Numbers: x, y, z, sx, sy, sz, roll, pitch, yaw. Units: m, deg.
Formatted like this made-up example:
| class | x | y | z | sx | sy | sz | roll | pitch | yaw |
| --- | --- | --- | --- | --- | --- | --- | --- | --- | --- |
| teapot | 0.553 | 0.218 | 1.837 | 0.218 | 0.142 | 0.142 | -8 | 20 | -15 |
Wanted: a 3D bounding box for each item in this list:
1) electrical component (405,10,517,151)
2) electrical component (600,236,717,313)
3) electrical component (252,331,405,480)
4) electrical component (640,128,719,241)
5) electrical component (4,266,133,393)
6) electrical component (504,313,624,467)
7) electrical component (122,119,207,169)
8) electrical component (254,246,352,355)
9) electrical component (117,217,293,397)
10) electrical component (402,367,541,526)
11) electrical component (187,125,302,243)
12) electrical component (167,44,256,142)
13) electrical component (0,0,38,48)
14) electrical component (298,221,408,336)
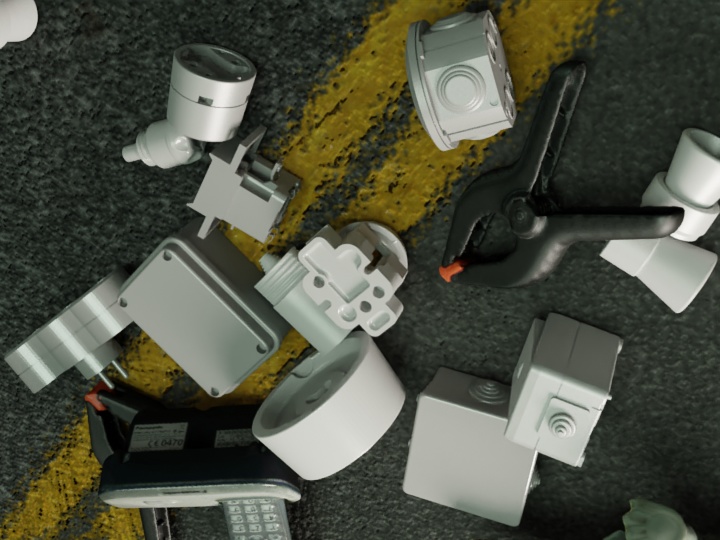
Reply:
| class | x | y | z | sx | sy | sz | roll | pitch | yaw |
| --- | --- | --- | --- | --- | --- | --- | --- | --- | --- |
| electrical component | 0.061 | -0.116 | 0.653 | 0.051 | 0.080 | 0.080 | -12 | 110 | 18 |
| electrical component | 0.186 | -0.008 | 0.682 | 0.065 | 0.044 | 0.044 | 33 | 121 | 7 |
| electrical component | -0.017 | 0.102 | 0.771 | 0.108 | 0.108 | 0.060 | -31 | 107 | 29 |
| electrical component | 0.202 | -0.051 | 0.653 | 0.045 | 0.045 | 0.055 | 29 | 121 | 5 |
| electrical component | -0.213 | 0.062 | 0.850 | 0.138 | 0.052 | 0.073 | -33 | 100 | 29 |
| electrical component | 0.131 | 0.079 | 0.711 | 0.061 | 0.096 | 0.061 | 21 | 119 | 9 |
| electrical component | -0.142 | -0.089 | 0.764 | 0.061 | 0.035 | 0.035 | -10 | 110 | 26 |
| electrical component | -0.041 | 0.018 | 0.774 | 0.081 | 0.043 | 0.043 | 44 | 120 | -4 |
| electrical component | -0.113 | 0.028 | 0.796 | 0.113 | 0.057 | 0.078 | 45 | 120 | -5 |
| electrical component | 0.084 | 0.125 | 0.777 | 0.100 | 0.048 | 0.099 | 15 | 118 | 13 |
| electrical component | -0.079 | -0.055 | 0.753 | 0.064 | 0.042 | 0.081 | 31 | 121 | 1 |
| electrical component | -0.102 | -0.119 | 0.725 | 0.055 | 0.055 | 0.047 | 24 | 123 | 8 |
| electrical component | -0.260 | -0.176 | 0.752 | 0.045 | 0.055 | 0.045 | 8 | 117 | 16 |
| electrical component | 0.000 | 0.000 | 0.743 | 0.078 | 0.057 | 0.058 | 47 | 120 | -6 |
